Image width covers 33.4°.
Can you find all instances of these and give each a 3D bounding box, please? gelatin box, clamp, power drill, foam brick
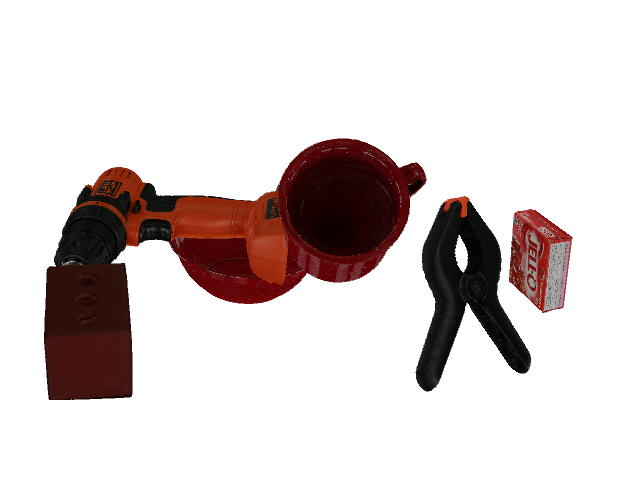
[{"bbox_3d":[0.234,0.021,1.145,0.030,0.089,0.073,-11,30,-18],"label":"gelatin box"},{"bbox_3d":[0.121,0.050,0.943,0.120,0.171,0.039,-16,1,-35],"label":"clamp"},{"bbox_3d":[-0.119,-0.007,0.904,0.187,0.057,0.184,7,26,-1],"label":"power drill"},{"bbox_3d":[-0.148,0.057,0.680,0.053,0.051,0.078,-2,32,-13],"label":"foam brick"}]

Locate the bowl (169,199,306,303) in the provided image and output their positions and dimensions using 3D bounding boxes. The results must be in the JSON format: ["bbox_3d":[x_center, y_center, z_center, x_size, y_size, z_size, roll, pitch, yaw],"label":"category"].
[{"bbox_3d":[-0.078,0.018,1.099,0.162,0.055,0.162,5,30,-3],"label":"bowl"}]

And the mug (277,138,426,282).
[{"bbox_3d":[0.025,-0.023,0.784,0.117,0.093,0.081,-30,-13,-11],"label":"mug"}]
